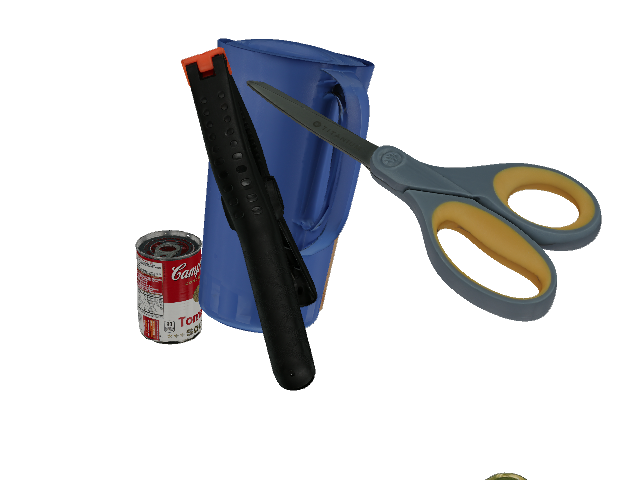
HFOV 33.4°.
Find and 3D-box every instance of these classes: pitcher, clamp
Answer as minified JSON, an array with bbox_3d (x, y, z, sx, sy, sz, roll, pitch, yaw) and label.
[{"bbox_3d":[-0.032,-0.045,0.909,0.145,0.243,0.149,11,14,9],"label":"pitcher"},{"bbox_3d":[-0.041,-0.021,0.698,0.036,0.210,0.164,-17,8,4],"label":"clamp"}]

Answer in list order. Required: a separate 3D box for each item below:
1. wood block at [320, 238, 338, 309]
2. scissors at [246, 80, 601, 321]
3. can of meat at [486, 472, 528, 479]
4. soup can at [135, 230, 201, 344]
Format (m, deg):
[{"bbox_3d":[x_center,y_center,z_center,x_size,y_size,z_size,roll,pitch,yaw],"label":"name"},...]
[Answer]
[{"bbox_3d":[-0.032,-0.007,1.322,0.090,0.206,0.090,19,22,16],"label":"wood block"},{"bbox_3d":[0.055,-0.039,0.528,0.096,0.016,0.202,-26,54,-21],"label":"scissors"},{"bbox_3d":[0.139,0.255,0.884,0.101,0.084,0.058,-19,27,-33],"label":"can of meat"},{"bbox_3d":[-0.158,0.049,1.119,0.068,0.102,0.068,2,24,-1],"label":"soup can"}]
